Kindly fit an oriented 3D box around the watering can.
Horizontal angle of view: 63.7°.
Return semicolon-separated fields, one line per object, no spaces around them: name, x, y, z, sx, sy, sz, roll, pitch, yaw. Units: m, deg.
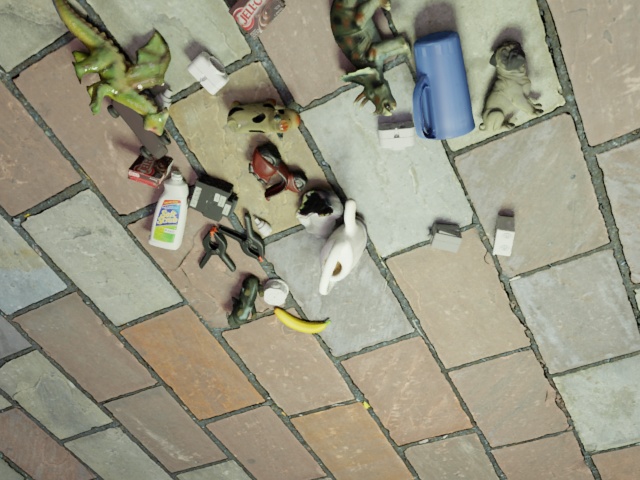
watering can;0.075;0.000;1.460;0.104;0.228;0.340;25;123;11

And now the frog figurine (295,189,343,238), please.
frog figurine;0.005;-0.076;1.507;0.137;0.125;0.157;-21;154;9

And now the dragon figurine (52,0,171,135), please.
dragon figurine;-0.503;-0.459;1.316;0.243;0.123;0.406;-18;102;-8
